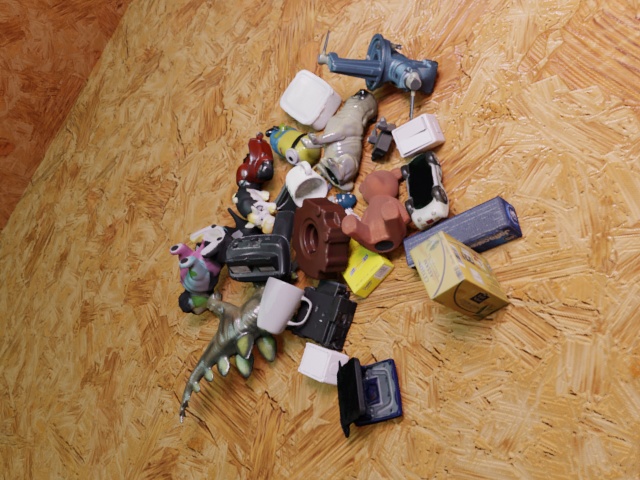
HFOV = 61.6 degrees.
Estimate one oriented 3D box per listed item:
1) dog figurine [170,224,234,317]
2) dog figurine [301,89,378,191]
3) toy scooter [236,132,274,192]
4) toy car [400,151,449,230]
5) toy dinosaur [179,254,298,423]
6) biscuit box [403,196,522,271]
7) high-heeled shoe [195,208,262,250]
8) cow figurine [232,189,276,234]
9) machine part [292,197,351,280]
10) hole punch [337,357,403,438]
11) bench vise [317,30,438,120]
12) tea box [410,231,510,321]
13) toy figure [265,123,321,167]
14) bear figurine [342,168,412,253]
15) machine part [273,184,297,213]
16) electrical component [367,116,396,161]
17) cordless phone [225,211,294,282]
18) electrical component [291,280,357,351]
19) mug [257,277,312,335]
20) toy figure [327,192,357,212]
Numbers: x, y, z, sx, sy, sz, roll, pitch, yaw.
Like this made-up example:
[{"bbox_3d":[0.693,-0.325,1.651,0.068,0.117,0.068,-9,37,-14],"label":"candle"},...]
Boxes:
[{"bbox_3d":[-0.282,0.092,1.358,0.191,0.218,0.109,-33,43,-22],"label":"dog figurine"},{"bbox_3d":[0.077,-0.225,1.210,0.190,0.172,0.121,-35,20,-11],"label":"dog figurine"},{"bbox_3d":[-0.168,-0.200,1.395,0.184,0.075,0.135,-28,64,58],"label":"toy scooter"},{"bbox_3d":[0.201,-0.101,1.030,0.073,0.056,0.202,-28,34,25],"label":"toy car"},{"bbox_3d":[-0.177,0.198,1.217,0.471,0.105,0.199,-48,48,3],"label":"toy dinosaur"},{"bbox_3d":[0.251,-0.004,0.961,0.203,0.059,0.063,-27,55,33],"label":"biscuit box"},{"bbox_3d":[-0.239,0.023,1.423,0.145,0.086,0.248,50,130,12],"label":"high-heeled shoe"},{"bbox_3d":[-0.163,-0.074,1.329,0.068,0.098,0.167,-67,27,20],"label":"cow figurine"},{"bbox_3d":[-0.002,-0.003,1.123,0.179,0.056,0.179,15,107,60],"label":"machine part"},{"bbox_3d":[0.087,0.280,0.988,0.115,0.092,0.142,126,141,-55],"label":"hole punch"},{"bbox_3d":[0.117,-0.363,1.140,0.224,0.241,0.128,-101,18,-45],"label":"bench vise"},{"bbox_3d":[0.229,0.062,0.875,0.068,0.169,0.098,-36,50,25],"label":"tea box"},{"bbox_3d":[-0.069,-0.242,1.350,0.089,0.082,0.180,-57,42,10],"label":"toy figure"},{"bbox_3d":[0.115,-0.078,1.062,0.120,0.131,0.196,-15,56,23],"label":"bear figurine"},{"bbox_3d":[-0.064,-0.090,1.310,0.084,0.039,0.139,-52,44,6],"label":"machine part"},{"bbox_3d":[0.129,-0.218,1.151,0.102,0.045,0.078,140,155,-81],"label":"electrical component"},{"bbox_3d":[-0.131,0.003,1.217,0.147,0.088,0.184,-4,49,17],"label":"cordless phone"},{"bbox_3d":[0.011,0.151,1.122,0.115,0.058,0.134,10,80,43],"label":"electrical component"},{"bbox_3d":[-0.077,0.144,1.113,0.110,0.081,0.107,24,83,6],"label":"mug"},{"bbox_3d":[0.014,-0.061,1.211,0.154,0.057,0.064,-33,72,27],"label":"toy figure"}]
